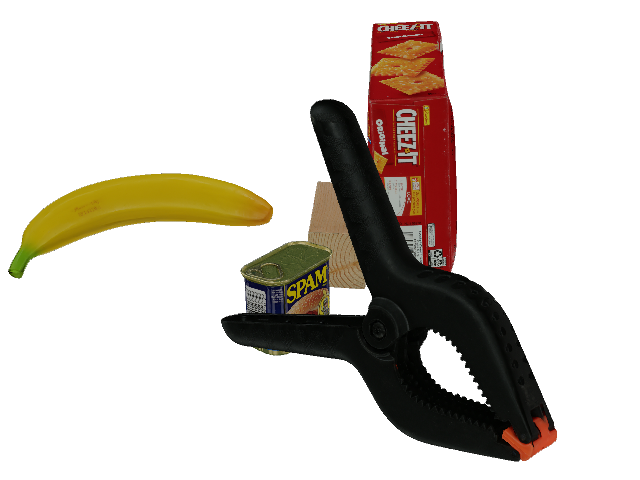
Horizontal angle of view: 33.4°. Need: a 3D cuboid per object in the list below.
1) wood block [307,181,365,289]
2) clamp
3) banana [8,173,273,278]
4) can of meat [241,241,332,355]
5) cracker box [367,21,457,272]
[{"bbox_3d":[0.031,-0.012,1.649,0.091,0.090,0.206,4,24,2],"label":"wood block"},{"bbox_3d":[0.040,0.033,0.566,0.210,0.165,0.036,34,30,30],"label":"clamp"},{"bbox_3d":[-0.138,-0.019,0.805,0.197,0.069,0.037,-14,-27,-9],"label":"banana"},{"bbox_3d":[-0.032,0.058,1.085,0.058,0.084,0.101,15,27,33],"label":"can of meat"},{"bbox_3d":[0.082,-0.087,0.950,0.072,0.164,0.213,-2,27,6],"label":"cracker box"}]
